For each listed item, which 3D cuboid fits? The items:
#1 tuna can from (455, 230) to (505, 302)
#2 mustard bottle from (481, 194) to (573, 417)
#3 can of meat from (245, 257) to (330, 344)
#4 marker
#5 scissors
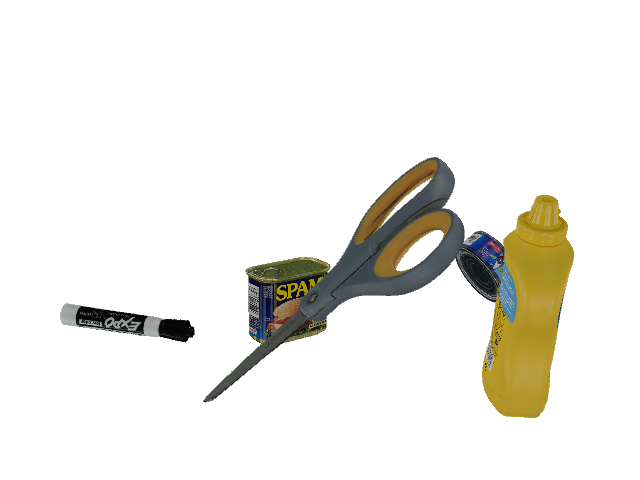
[{"bbox_3d":[0.201,0.032,1.286,0.033,0.086,0.086,-36,11,-15],"label":"tuna can"},{"bbox_3d":[0.178,0.050,0.909,0.058,0.192,0.096,4,29,2],"label":"mustard bottle"},{"bbox_3d":[-0.039,0.072,1.282,0.101,0.084,0.058,-10,19,-35],"label":"can of meat"},{"bbox_3d":[-0.165,0.071,0.917,0.121,0.020,0.020,6,2,16],"label":"marker"},{"bbox_3d":[0.010,0.037,0.601,0.016,0.202,0.096,39,4,-27],"label":"scissors"}]
